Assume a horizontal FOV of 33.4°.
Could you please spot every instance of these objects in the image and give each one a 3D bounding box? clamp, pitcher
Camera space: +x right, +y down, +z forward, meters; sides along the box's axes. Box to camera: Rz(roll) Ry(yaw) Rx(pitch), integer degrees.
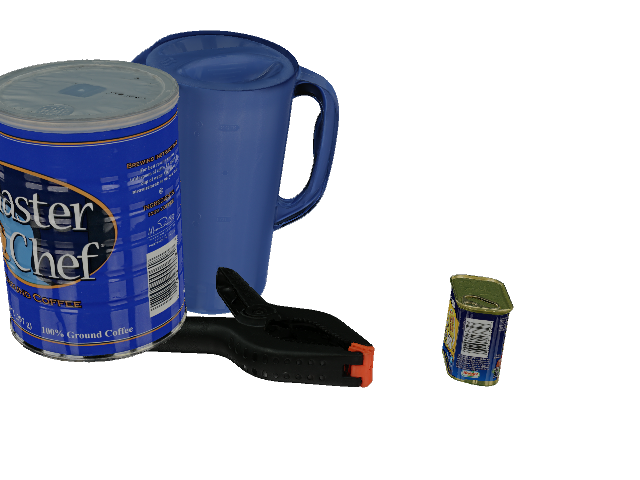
[{"bbox_3d":[-0.047,0.066,0.821,0.210,0.036,0.164,11,21,25],"label":"clamp"},{"bbox_3d":[-0.084,-0.057,0.966,0.149,0.243,0.144,31,39,34],"label":"pitcher"}]

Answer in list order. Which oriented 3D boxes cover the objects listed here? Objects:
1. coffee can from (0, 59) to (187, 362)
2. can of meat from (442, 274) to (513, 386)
[{"bbox_3d":[-0.128,-0.019,0.594,0.103,0.140,0.103,1,26,-1],"label":"coffee can"},{"bbox_3d":[0.158,0.091,1.089,0.057,0.084,0.102,7,16,0],"label":"can of meat"}]
